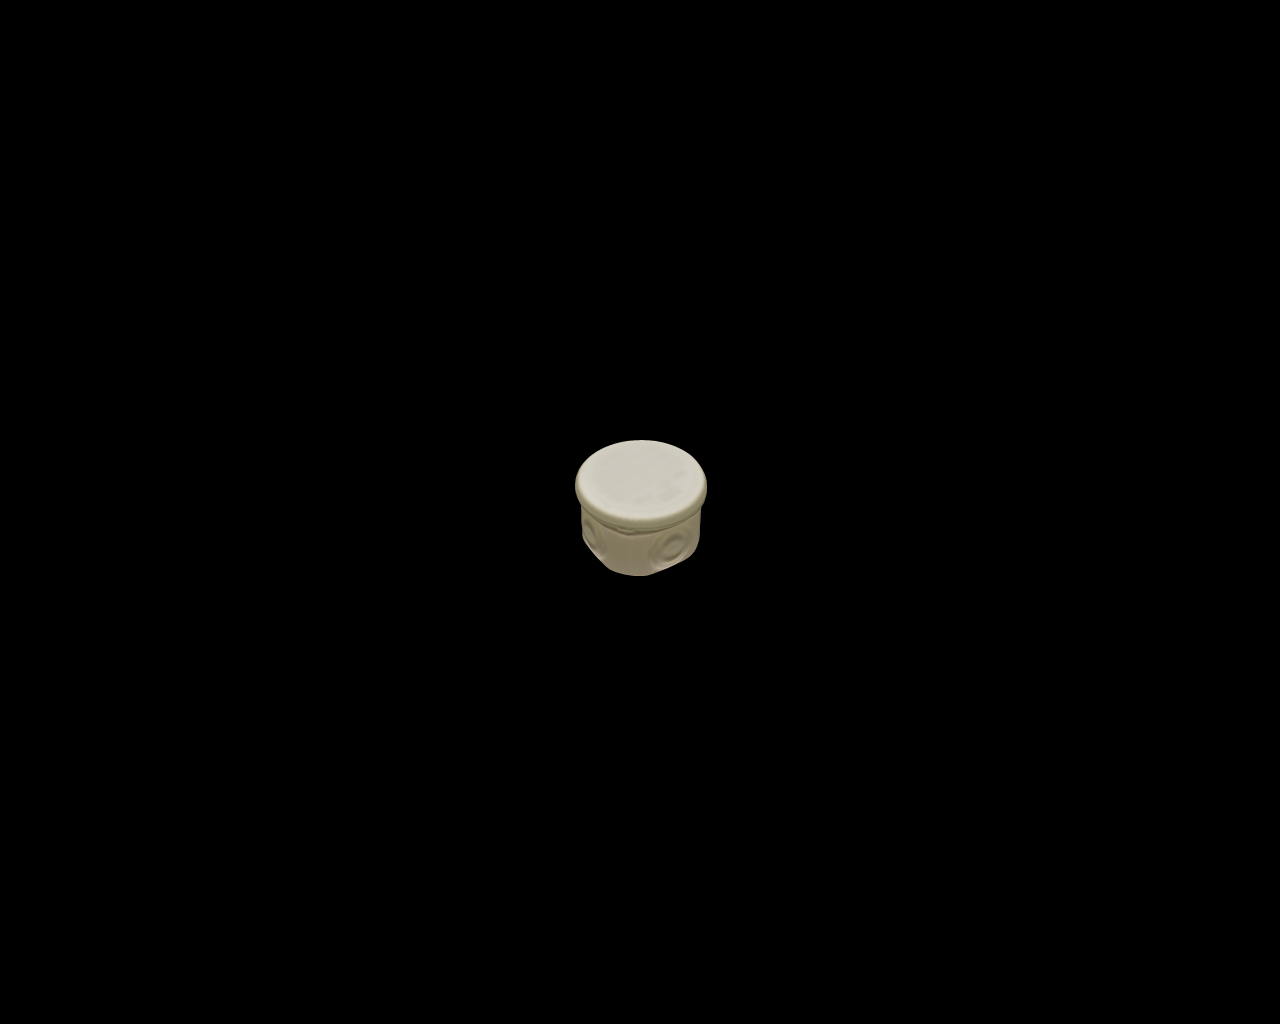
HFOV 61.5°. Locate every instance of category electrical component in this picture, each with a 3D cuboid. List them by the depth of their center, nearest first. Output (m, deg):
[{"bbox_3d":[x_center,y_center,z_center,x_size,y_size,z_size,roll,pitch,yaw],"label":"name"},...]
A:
[{"bbox_3d":[0.001,-0.003,0.650,0.080,0.050,0.080,0,41,0],"label":"electrical component"}]
